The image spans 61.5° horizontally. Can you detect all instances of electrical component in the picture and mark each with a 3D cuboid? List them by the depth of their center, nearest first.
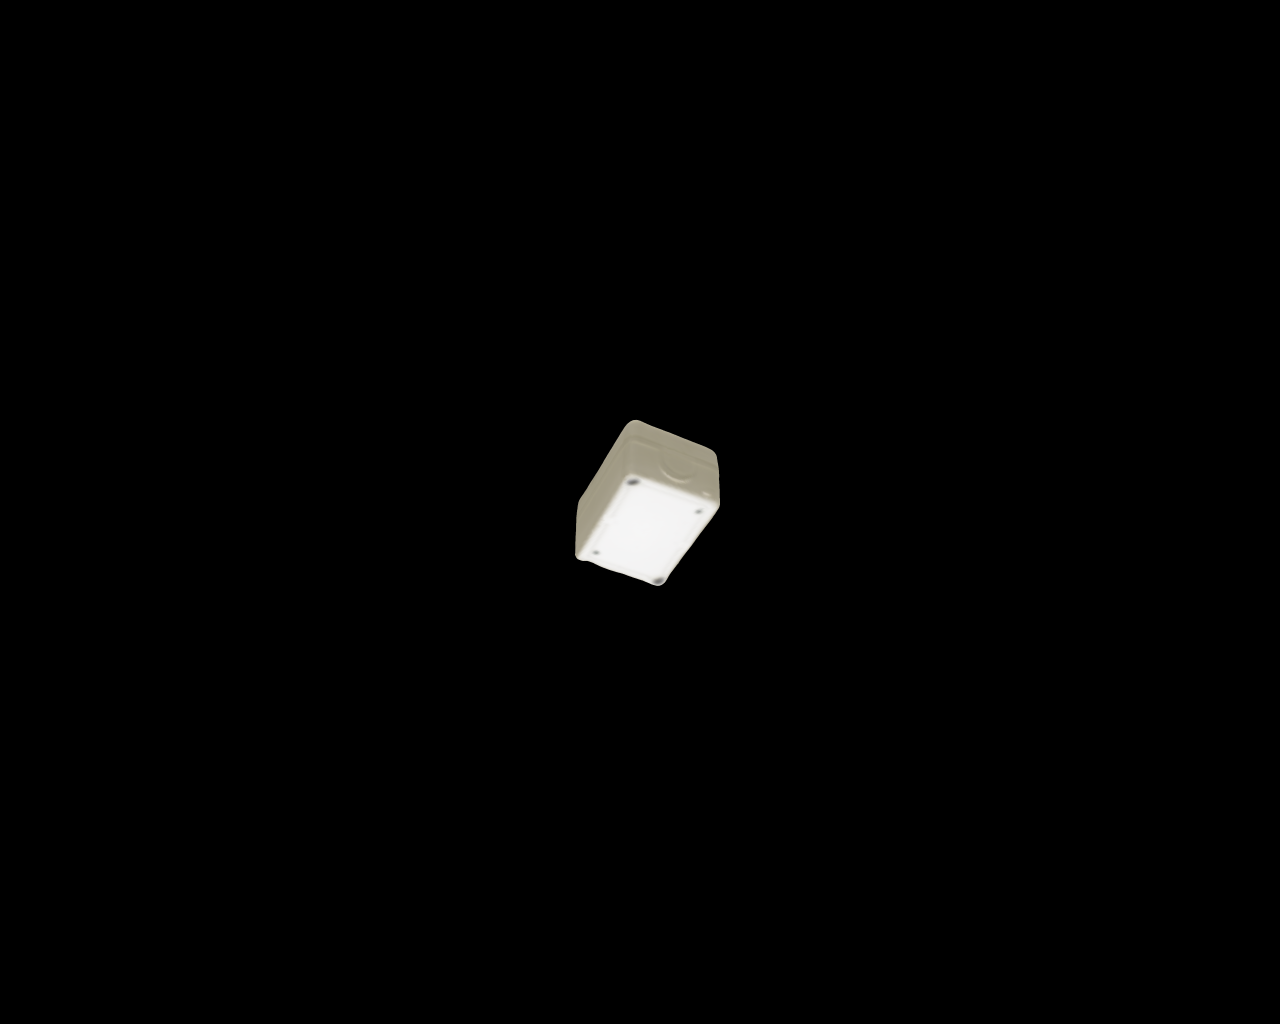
[{"bbox_3d":[0.001,-0.003,0.650,0.062,0.061,0.096,20,-50,-17],"label":"electrical component"}]
